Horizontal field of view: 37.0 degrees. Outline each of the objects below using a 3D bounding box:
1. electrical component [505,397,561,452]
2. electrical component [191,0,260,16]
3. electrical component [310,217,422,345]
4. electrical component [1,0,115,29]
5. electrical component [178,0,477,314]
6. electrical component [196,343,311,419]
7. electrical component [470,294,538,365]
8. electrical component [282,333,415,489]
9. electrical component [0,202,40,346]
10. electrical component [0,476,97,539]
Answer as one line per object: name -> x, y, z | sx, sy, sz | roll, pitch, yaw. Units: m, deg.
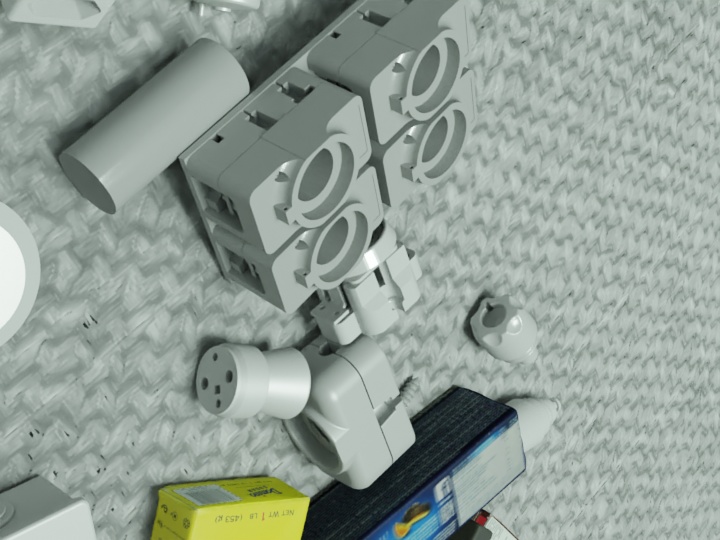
electrical component -> 0.130, 0.120, 0.851 | 0.078, 0.040, 0.040 | -22, 117, -38
electrical component -> -0.069, -0.174, 0.573 | 0.040, 0.040, 0.078 | 0, 102, -43
electrical component -> 0.000, 0.000, 0.680 | 0.078, 0.058, 0.057 | -42, 131, -26
electrical component -> -0.136, -0.168, 0.496 | 0.047, 0.083, 0.075 | -6, 68, -43
electrical component -> -0.006, -0.074, 0.627 | 0.186, 0.060, 0.105 | -46, 148, -24
electrical component -> -0.064, 0.067, 0.648 | 0.055, 0.045, 0.045 | 8, 97, -44
electrical component -> 0.114, 0.050, 0.812 | 0.043, 0.043, 0.062 | -58, 134, -14
electrical component -> -0.011, 0.092, 0.699 | 0.059, 0.054, 0.095 | -39, 126, -29
electrical component -> -0.195, 0.000, 0.499 | 0.080, 0.051, 0.080 | -15, 112, -40
electrical component -> -0.184, 0.166, 0.561 | 0.100, 0.048, 0.099 | -23, 117, -37
